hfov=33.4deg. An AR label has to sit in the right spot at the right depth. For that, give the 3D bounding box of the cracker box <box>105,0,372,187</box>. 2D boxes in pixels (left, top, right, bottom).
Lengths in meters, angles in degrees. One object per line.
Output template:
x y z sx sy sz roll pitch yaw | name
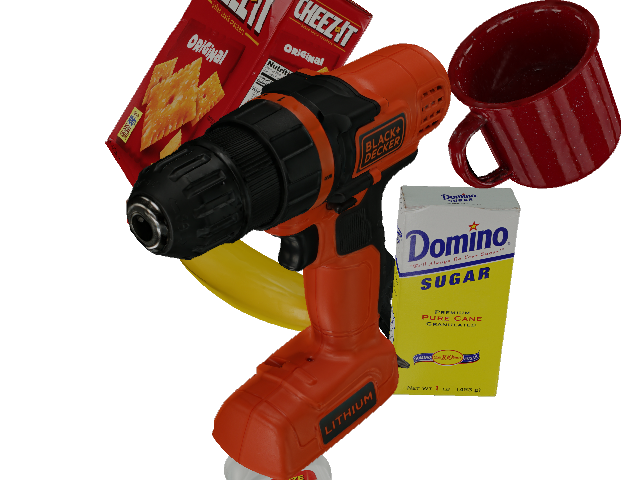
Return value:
-0.073 -0.121 0.830 0.072 0.214 0.164 24 15 -34 | cracker box

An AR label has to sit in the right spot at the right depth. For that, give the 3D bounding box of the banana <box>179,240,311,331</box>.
-0.050 0.011 0.677 0.069 0.037 0.198 -10 26 -24 | banana

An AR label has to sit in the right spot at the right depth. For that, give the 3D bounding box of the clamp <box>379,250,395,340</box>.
0.050 0.060 1.095 0.120 0.171 0.039 11 -39 9 | clamp

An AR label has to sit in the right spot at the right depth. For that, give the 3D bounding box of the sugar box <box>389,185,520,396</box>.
0.106 0.044 0.875 0.093 0.176 0.048 1 28 -2 | sugar box

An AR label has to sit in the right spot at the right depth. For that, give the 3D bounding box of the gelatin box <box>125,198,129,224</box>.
-0.133 -0.023 1.031 0.089 0.030 0.073 30 37 33 | gelatin box

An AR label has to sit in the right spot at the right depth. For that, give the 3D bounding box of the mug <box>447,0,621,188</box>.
0.127 -0.078 0.655 0.093 0.117 0.081 34 -16 48 | mug

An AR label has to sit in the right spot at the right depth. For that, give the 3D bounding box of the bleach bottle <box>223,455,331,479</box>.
-0.028 0.211 0.718 0.102 0.068 0.251 -9 32 -8 | bleach bottle

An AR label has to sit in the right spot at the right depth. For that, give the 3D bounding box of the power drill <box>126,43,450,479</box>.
-0.011 0.016 0.486 0.057 0.188 0.184 28 40 31 | power drill
